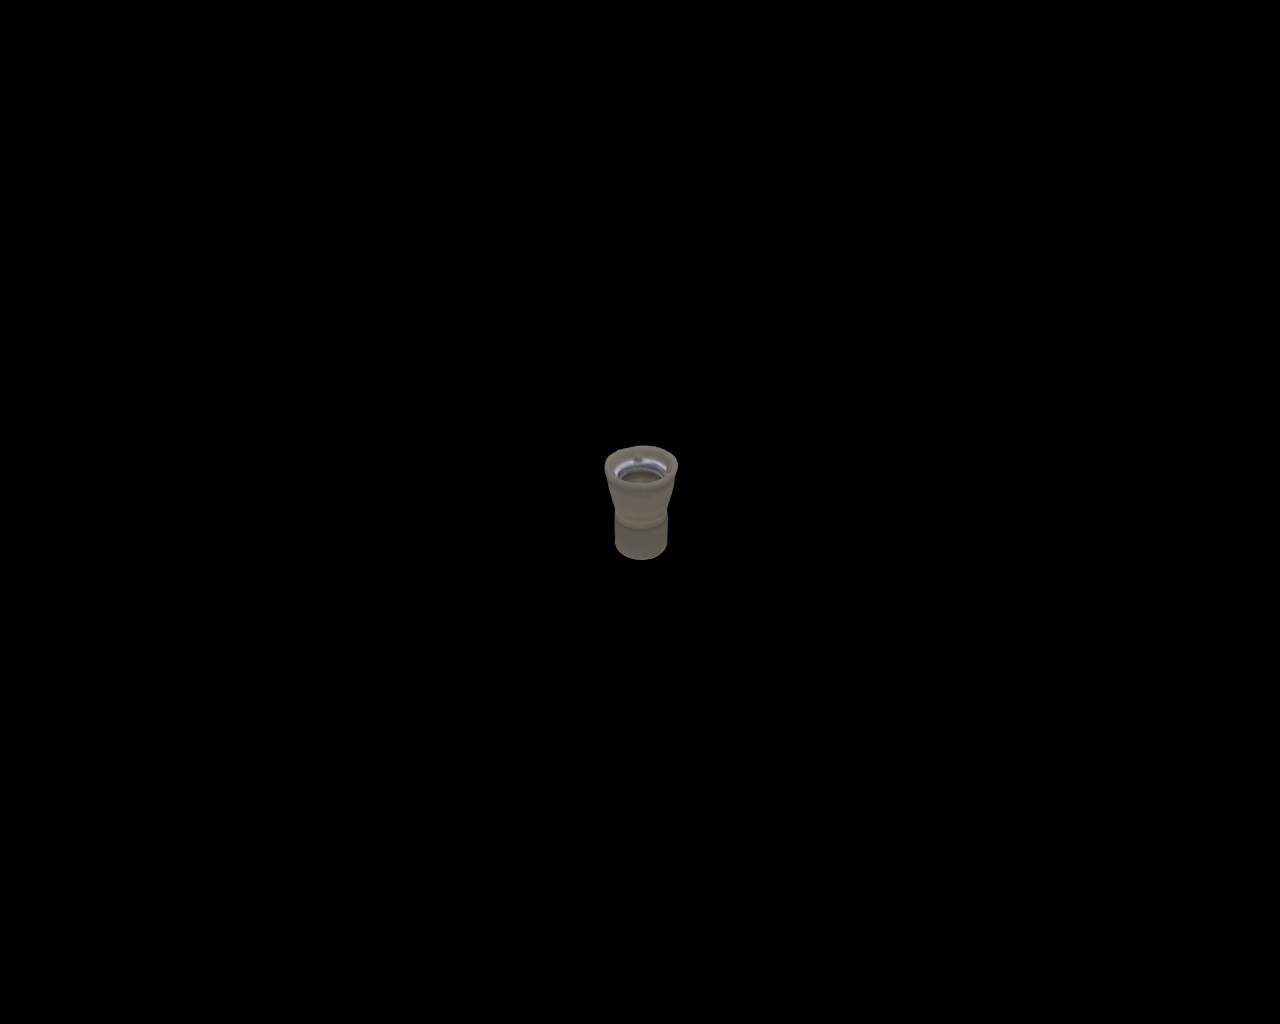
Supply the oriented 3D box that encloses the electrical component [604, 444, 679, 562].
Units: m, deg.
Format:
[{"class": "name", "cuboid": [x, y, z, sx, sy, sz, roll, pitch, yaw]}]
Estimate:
[{"class": "electrical component", "cuboid": [0.001, -0.003, 0.650, 0.044, 0.065, 0.044, 0, 36, 0]}]
